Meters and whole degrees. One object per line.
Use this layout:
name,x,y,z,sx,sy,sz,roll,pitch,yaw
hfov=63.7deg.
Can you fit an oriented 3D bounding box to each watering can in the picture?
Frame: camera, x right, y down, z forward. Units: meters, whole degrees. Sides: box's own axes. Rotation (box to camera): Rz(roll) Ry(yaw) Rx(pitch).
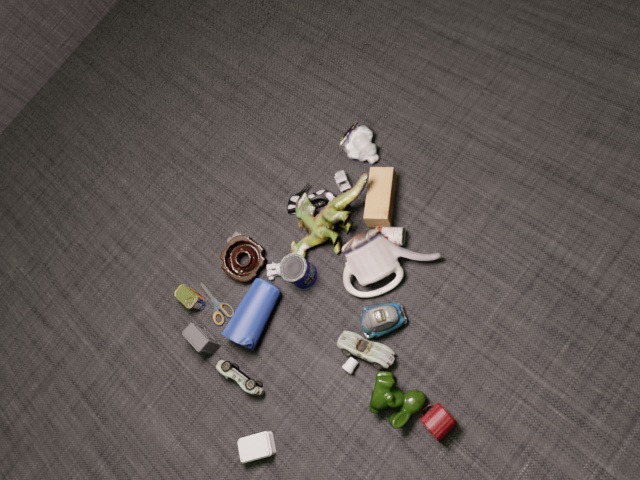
watering can,0.223,0.059,1.788,0.346,0.105,0.224,-29,93,9

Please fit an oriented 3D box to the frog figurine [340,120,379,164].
frog figurine,0.165,-0.367,2.000,0.159,0.122,0.139,37,75,-11

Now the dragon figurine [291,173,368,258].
dragon figurine,0.006,-0.095,1.890,0.244,0.122,0.408,27,99,23
